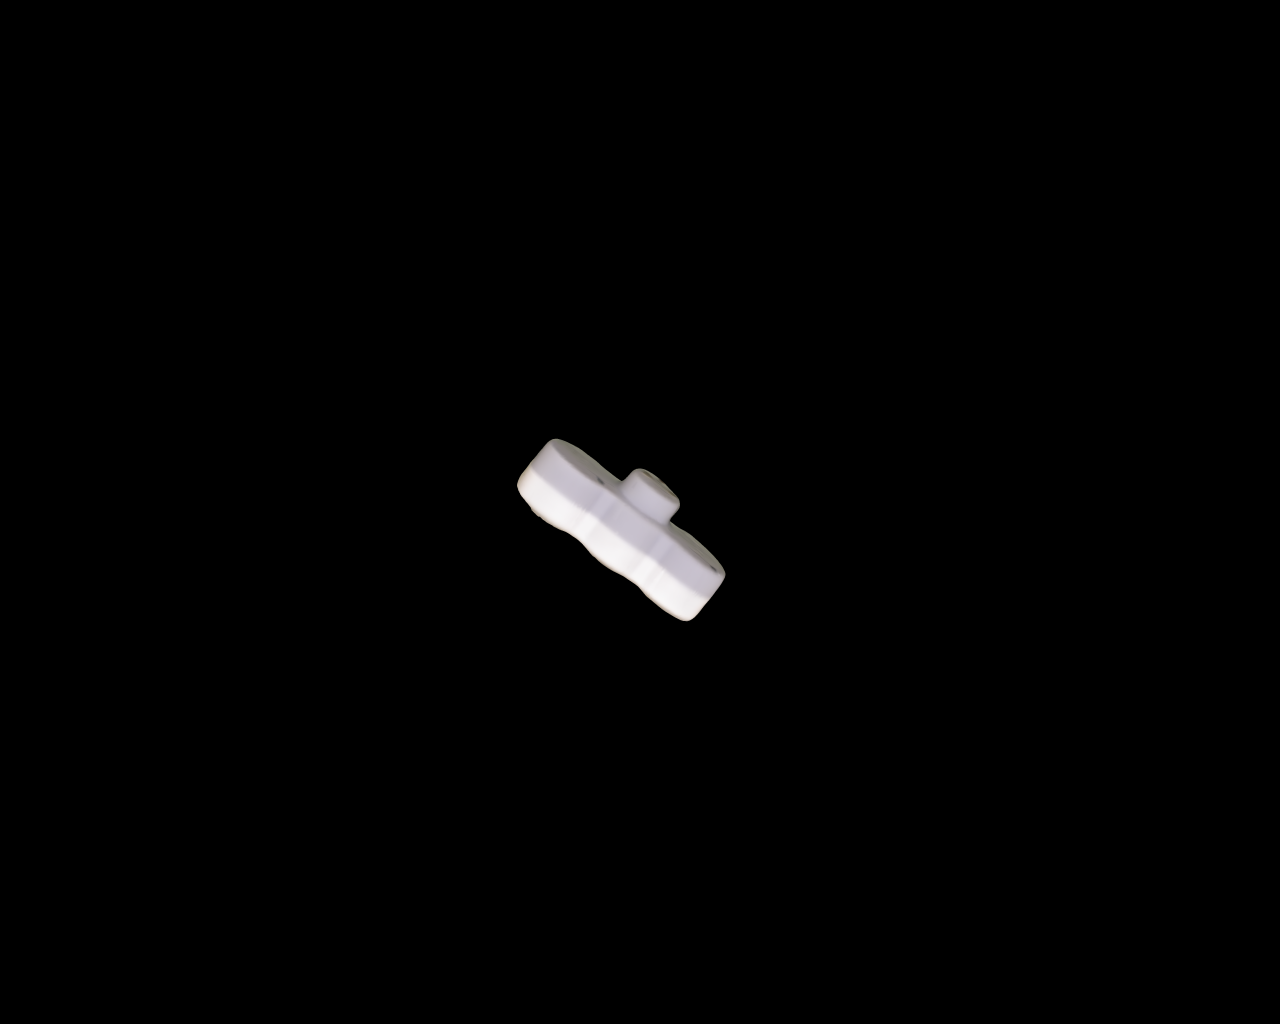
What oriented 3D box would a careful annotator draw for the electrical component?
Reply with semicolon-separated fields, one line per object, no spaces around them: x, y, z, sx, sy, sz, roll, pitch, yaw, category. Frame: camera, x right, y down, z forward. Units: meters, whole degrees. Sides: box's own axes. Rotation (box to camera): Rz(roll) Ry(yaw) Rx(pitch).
0.001;-0.003;0.650;0.138;0.073;0.052;38;9;-7;electrical component
